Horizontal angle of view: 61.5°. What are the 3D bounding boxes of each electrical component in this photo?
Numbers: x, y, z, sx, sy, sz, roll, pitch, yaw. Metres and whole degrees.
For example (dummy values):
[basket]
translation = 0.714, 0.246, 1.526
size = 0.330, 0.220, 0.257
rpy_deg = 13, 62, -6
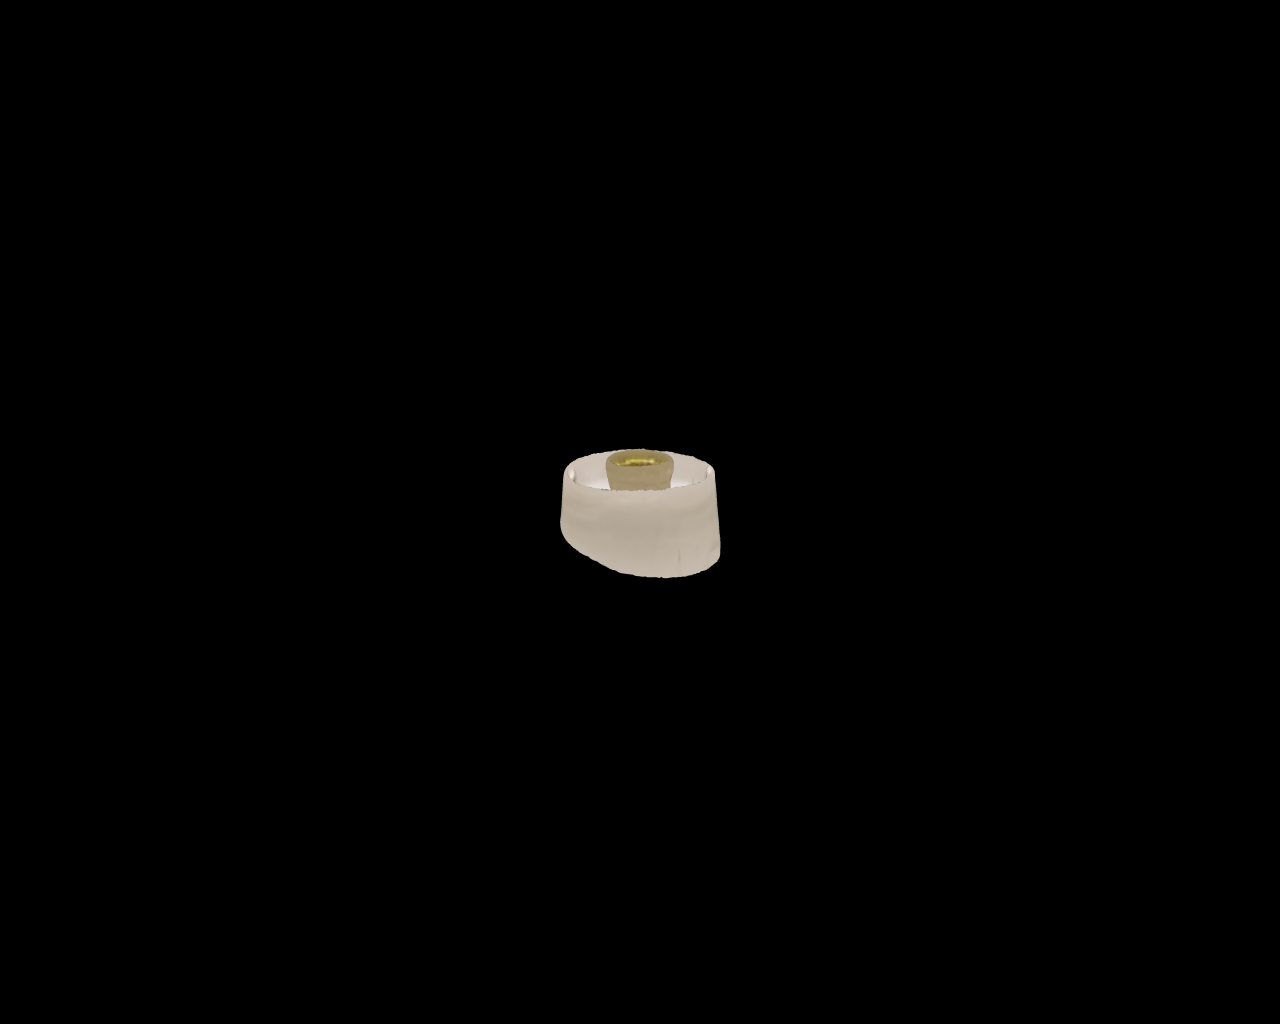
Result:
[electrical component]
translation = 0.001, -0.003, 0.650
size = 0.099, 0.064, 0.099
rpy_deg = 0, 18, 0
